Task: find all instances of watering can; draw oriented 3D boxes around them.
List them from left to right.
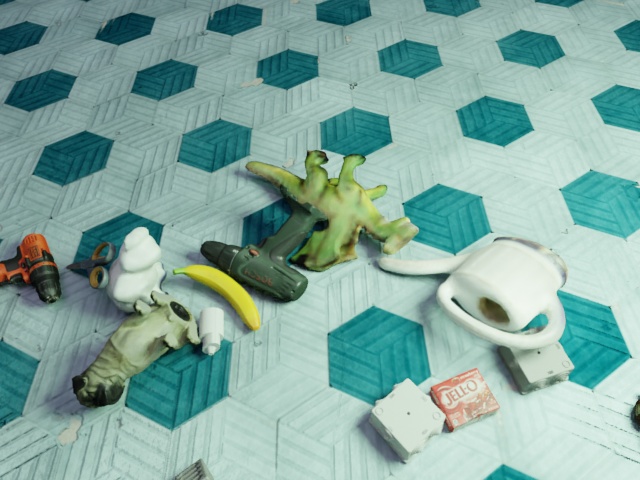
[{"bbox_3d":[0.292,0.066,0.946,0.227,0.101,0.352,-33,44,-26],"label":"watering can"}]

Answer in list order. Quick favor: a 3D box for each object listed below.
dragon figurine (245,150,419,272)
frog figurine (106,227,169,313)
[{"bbox_3d":[0.003,-0.054,1.068,0.410,0.119,0.248,5,60,18],"label":"dragon figurine"},{"bbox_3d":[-0.348,0.055,0.955,0.122,0.156,0.141,0,53,7],"label":"frog figurine"}]
